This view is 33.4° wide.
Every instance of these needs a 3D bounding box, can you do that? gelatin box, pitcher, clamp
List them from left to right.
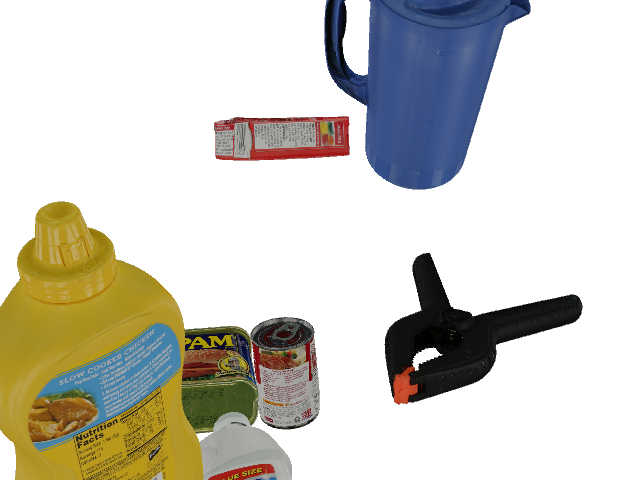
[{"bbox_3d":[-0.029,-0.073,0.755,0.073,0.030,0.089,-4,6,-20],"label":"gelatin box"},{"bbox_3d":[0.095,-0.167,1.057,0.144,0.149,0.243,-31,-31,-25],"label":"pitcher"},{"bbox_3d":[0.110,0.074,0.929,0.165,0.036,0.209,20,34,33],"label":"clamp"}]

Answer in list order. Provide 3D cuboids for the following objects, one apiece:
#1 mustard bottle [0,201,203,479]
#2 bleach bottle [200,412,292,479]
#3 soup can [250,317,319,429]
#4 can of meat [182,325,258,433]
[{"bbox_3d":[-0.106,0.066,0.495,0.096,0.192,0.058,-27,43,-31],"label":"mustard bottle"},{"bbox_3d":[-0.062,0.212,0.754,0.102,0.068,0.251,-6,30,-6],"label":"bleach bottle"},{"bbox_3d":[-0.037,0.143,1.150,0.068,0.102,0.068,-4,24,1],"label":"soup can"},{"bbox_3d":[-0.106,0.122,0.924,0.102,0.057,0.084,-3,27,-9],"label":"can of meat"}]
